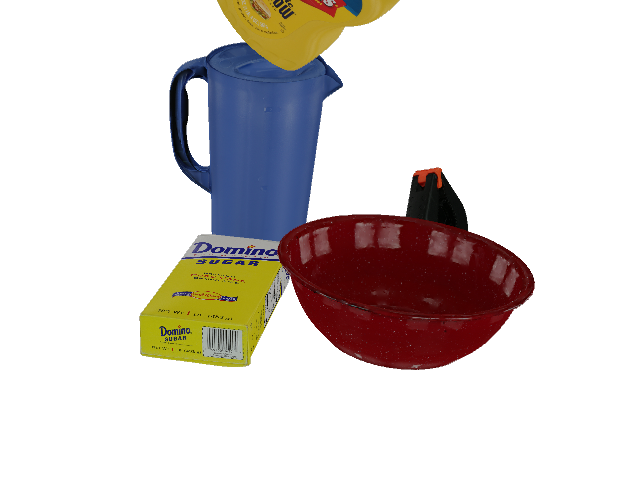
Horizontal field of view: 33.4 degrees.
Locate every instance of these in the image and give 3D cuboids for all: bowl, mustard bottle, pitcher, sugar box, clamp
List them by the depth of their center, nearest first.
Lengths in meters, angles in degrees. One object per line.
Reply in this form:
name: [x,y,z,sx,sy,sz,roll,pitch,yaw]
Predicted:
mustard bottle: [0.004,-0.171,0.640,0.058,0.096,0.192,-41,12,-27]
bowl: [0.050,0.037,0.677,0.162,0.055,0.162,6,21,-2]
sugar box: [-0.087,0.047,0.937,0.093,0.048,0.176,6,26,8]
clamp: [0.109,0.022,0.984,0.039,0.171,0.120,-12,12,35]
pitcher: [-0.077,-0.095,1.207,0.144,0.243,0.149,-21,38,-40]
